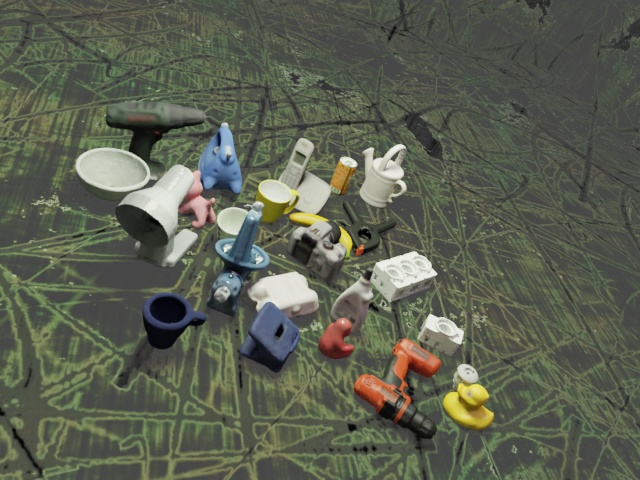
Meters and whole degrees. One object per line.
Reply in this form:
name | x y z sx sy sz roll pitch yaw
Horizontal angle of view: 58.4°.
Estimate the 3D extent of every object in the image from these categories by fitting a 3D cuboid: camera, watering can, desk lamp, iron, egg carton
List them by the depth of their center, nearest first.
desk lamp | -0.336 -0.045 1.213 0.118 0.213 0.203 25 37 3
egg carton | -0.080 0.129 1.253 0.151 0.069 0.107 -10 48 -35
camera | 0.013 0.005 1.424 0.143 0.101 0.137 34 39 14
iron | -0.263 -0.239 1.543 0.119 0.141 0.258 7 40 -20
watering can | 0.189 -0.202 1.687 0.172 0.194 0.101 30 38 9

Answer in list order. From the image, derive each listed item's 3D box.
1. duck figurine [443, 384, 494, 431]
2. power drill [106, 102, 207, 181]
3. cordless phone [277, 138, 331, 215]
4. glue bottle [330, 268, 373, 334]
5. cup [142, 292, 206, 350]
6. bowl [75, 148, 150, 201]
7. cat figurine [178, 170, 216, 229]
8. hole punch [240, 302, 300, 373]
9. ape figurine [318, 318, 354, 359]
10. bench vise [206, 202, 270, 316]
duck figurine | 0.320 0.339 1.190 0.104 0.086 0.078 31 38 10
power drill | -0.414 -0.253 1.428 0.230 0.208 0.075 7 40 -19
cordless phone | -0.033 -0.170 1.542 0.147 0.185 0.094 28 38 7
glue bottle | 0.082 0.125 1.255 0.078 0.173 0.037 38 40 19
cup | -0.281 0.163 1.088 0.118 0.095 0.091 9 39 -17
bowl | -0.495 -0.144 1.365 0.168 0.074 0.167 14 38 -11
cat figurine | -0.303 -0.110 1.386 0.127 0.117 0.067 36 39 17
hole punch | -0.093 0.193 1.152 0.101 0.091 0.109 26 37 4
ape figurine | 0.040 0.202 1.207 0.076 0.092 0.077 3 42 -24
bench vise | -0.157 0.041 1.196 0.122 0.219 0.207 10 39 -16
